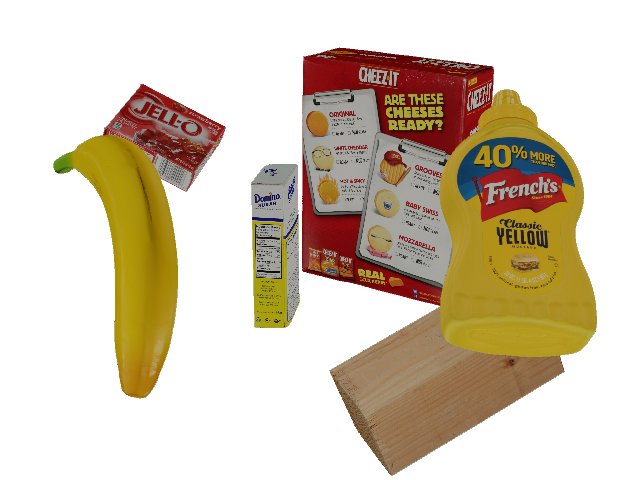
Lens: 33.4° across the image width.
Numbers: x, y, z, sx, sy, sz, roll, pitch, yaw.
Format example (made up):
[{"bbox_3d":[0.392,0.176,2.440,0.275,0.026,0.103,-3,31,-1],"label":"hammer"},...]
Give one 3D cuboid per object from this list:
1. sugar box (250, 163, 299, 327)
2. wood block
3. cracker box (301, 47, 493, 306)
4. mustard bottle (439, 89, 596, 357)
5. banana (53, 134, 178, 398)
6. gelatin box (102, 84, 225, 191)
[{"bbox_3d":[-0.052,0.005,1.249,0.048,0.176,0.093,0,18,9],"label":"sugar box"},{"bbox_3d":[0.127,0.132,1.073,0.206,0.091,0.090,-29,31,-9],"label":"wood block"},{"bbox_3d":[0.068,-0.061,0.983,0.164,0.214,0.072,13,24,29],"label":"cracker box"},{"bbox_3d":[0.129,-0.020,0.716,0.096,0.191,0.058,4,-30,-1],"label":"mustard bottle"},{"bbox_3d":[-0.114,-0.002,0.635,0.037,0.198,0.070,10,-50,-36],"label":"banana"},{"bbox_3d":[-0.141,-0.094,0.961,0.089,0.073,0.030,28,-45,-1],"label":"gelatin box"}]
